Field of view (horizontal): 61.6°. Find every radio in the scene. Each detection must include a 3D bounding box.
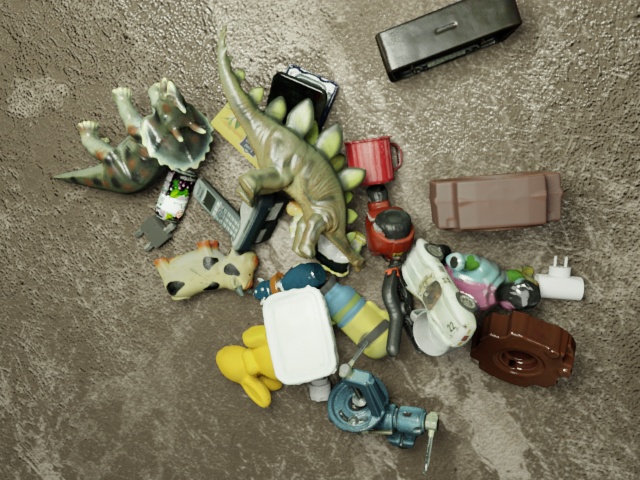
[{"bbox_3d":[0.216,-0.350,0.932,0.230,0.131,0.073,-17,94,9],"label":"radio"}]

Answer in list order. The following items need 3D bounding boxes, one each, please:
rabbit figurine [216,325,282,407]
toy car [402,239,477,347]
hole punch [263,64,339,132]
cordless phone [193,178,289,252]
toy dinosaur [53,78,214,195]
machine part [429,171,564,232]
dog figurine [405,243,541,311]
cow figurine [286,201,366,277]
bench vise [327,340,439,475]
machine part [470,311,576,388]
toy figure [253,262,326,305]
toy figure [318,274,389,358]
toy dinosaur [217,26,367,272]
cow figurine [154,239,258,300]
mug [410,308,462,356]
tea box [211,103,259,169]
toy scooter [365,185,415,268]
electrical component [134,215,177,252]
[{"bbox_3d":[-0.123,0.239,1.069,0.173,0.122,0.162,-17,103,23],"label":"rabbit figurine"},{"bbox_3d":[0.191,0.082,0.884,0.056,0.202,0.073,4,131,-28],"label":"toy car"},{"bbox_3d":[-0.035,-0.259,1.010,0.142,0.092,0.115,23,129,2],"label":"hole punch"},{"bbox_3d":[-0.164,-0.082,1.033,0.184,0.089,0.146,42,125,18],"label":"cordless phone"},{"bbox_3d":[-0.351,-0.161,1.018,0.405,0.131,0.192,-36,77,30],"label":"toy dinosaur"},{"bbox_3d":[0.292,-0.067,0.916,0.202,0.201,0.087,-3,98,8],"label":"machine part"},{"bbox_3d":[0.291,0.076,0.988,0.219,0.192,0.108,8,96,-27],"label":"dog figurine"},{"bbox_3d":[-0.003,-0.004,1.035,0.167,0.068,0.098,31,105,5],"label":"cow figurine"},{"bbox_3d":[0.101,0.303,0.991,0.224,0.129,0.240,10,141,33],"label":"bench vise"},{"bbox_3d":[0.359,0.200,0.962,0.180,0.179,0.056,17,53,13],"label":"machine part"},{"bbox_3d":[-0.062,0.088,1.048,0.154,0.064,0.057,-22,124,29],"label":"toy figure"},{"bbox_3d":[0.067,0.150,1.027,0.180,0.089,0.082,44,128,-2],"label":"toy figure"},{"bbox_3d":[-0.050,-0.128,0.912,0.198,0.105,0.471,-45,110,-15],"label":"toy dinosaur"},{"bbox_3d":[-0.215,0.065,1.062,0.195,0.085,0.127,-19,87,7],"label":"cow figurine"},{"bbox_3d":[0.225,0.158,0.981,0.110,0.107,0.080,25,109,46],"label":"mug"},{"bbox_3d":[-0.113,-0.182,1.013,0.169,0.098,0.068,43,99,3],"label":"tea box"},{"bbox_3d":[0.120,-0.009,0.977,0.075,0.184,0.135,-6,120,-6],"label":"toy scooter"},{"bbox_3d":[-0.335,-0.019,1.093,0.094,0.021,0.063,-36,90,24],"label":"electrical component"}]
